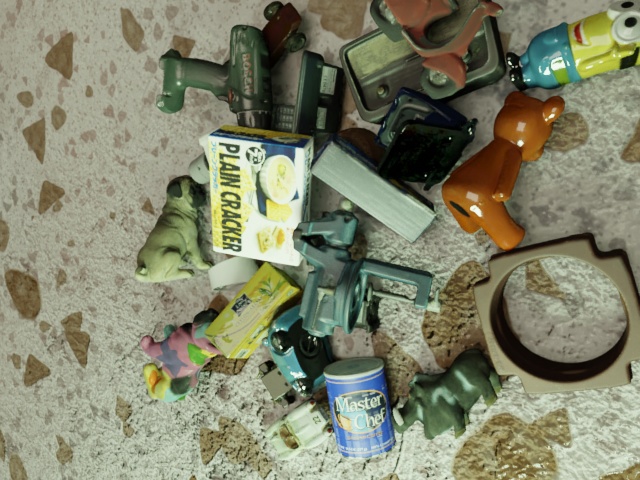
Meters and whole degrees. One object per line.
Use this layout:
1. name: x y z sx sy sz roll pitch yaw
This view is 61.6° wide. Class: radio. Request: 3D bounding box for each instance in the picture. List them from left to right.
1. radio: 0.153 -0.267 0.808 0.230 0.073 0.131 -17 87 31

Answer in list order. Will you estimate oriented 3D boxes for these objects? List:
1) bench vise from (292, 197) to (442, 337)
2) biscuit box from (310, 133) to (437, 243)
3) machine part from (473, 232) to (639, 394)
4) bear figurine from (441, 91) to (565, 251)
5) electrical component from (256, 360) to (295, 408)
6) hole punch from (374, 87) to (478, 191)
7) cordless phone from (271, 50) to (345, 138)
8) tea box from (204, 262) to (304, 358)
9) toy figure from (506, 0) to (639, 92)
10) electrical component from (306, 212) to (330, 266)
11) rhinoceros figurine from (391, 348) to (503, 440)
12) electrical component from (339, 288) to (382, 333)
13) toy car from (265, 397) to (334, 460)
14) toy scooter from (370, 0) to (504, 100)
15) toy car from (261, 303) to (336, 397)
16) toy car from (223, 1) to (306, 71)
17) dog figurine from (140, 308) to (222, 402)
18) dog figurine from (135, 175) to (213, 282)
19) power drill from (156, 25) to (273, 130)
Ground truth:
1. bench vise: 0.072 0.052 0.831 0.241 0.128 0.223 12 76 15
2. biscuit box: 0.082 -0.081 0.830 0.202 0.059 0.062 35 111 -8
3. machine part: 0.331 0.100 0.743 0.201 0.087 0.201 -17 89 31
4. bear figurine: 0.264 -0.105 0.756 0.196 0.131 0.120 -49 32 -5
5. electrical component: -0.079 0.267 1.027 0.078 0.045 0.102 -40 77 -2
6. hole punch: 0.146 -0.149 0.785 0.142 0.116 0.092 116 155 -44
7. cordless phone: -0.053 -0.250 0.936 0.184 0.088 0.146 19 106 46
8. tea box: -0.115 0.129 0.966 0.068 0.098 0.169 40 88 19
9. toy figure: 0.342 -0.247 0.699 0.180 0.089 0.082 -15 85 39
10. electrical component: -0.002 -0.003 0.935 0.021 0.063 0.094 14 102 29
11. rhinoceros figurine: 0.193 0.248 0.842 0.190 0.073 0.112 -46 76 22
12. electrical component: 0.045 0.113 0.932 0.119 0.047 0.074 6 98 30
13. toy car: -0.040 0.348 0.981 0.073 0.056 0.201 56 140 13
14. toy scooter: 0.160 -0.294 0.719 0.135 0.075 0.184 -38 81 27
15. toy car: -0.042 0.197 0.971 0.103 0.109 0.161 -12 102 54
16. toy car: -0.099 -0.329 0.959 0.202 0.053 0.089 -42 74 31
17. dog figurine: -0.248 0.235 1.086 0.219 0.108 0.191 -7 92 28
18. dog figurine: -0.298 -0.025 1.049 0.121 0.172 0.190 0 103 19
19. power drill: -0.180 -0.251 0.932 0.208 0.086 0.231 9 100 24
